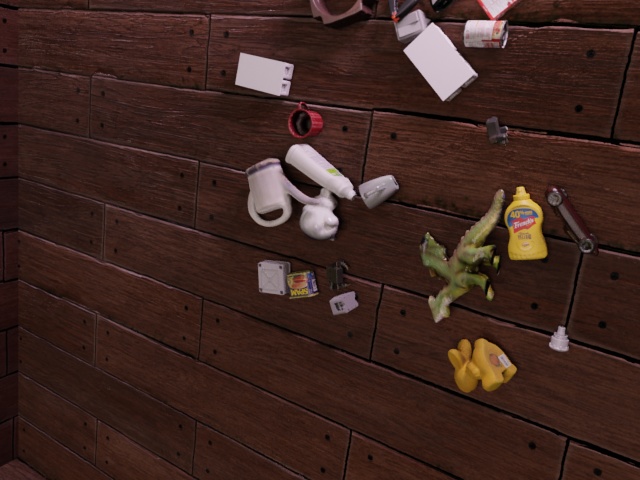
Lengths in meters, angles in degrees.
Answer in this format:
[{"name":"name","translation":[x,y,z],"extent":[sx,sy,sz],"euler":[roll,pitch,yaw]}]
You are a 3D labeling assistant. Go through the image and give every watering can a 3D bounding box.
[{"name":"watering can","translation":[-0.139,-0.167,1.711],"extent":[0.344,0.105,0.224],"euler":[-17,89,45]}]

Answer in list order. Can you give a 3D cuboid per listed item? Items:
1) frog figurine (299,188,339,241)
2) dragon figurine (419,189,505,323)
[{"name":"frog figurine","translation":[0.005,-0.083,1.646],"extent":[0.139,0.123,0.156],"euler":[41,129,40]},{"name":"dragon figurine","translation":[0.384,0.044,1.454],"extent":[0.244,0.123,0.407],"euler":[13,102,37]}]
